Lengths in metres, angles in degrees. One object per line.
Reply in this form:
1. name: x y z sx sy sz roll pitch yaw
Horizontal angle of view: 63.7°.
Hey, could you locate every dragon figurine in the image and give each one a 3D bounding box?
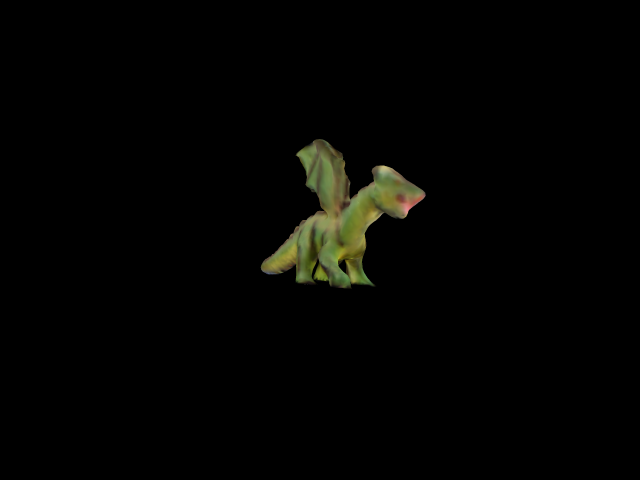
1. dragon figurine: 0.003 -0.043 0.850 0.122 0.243 0.410 0 2 -39
